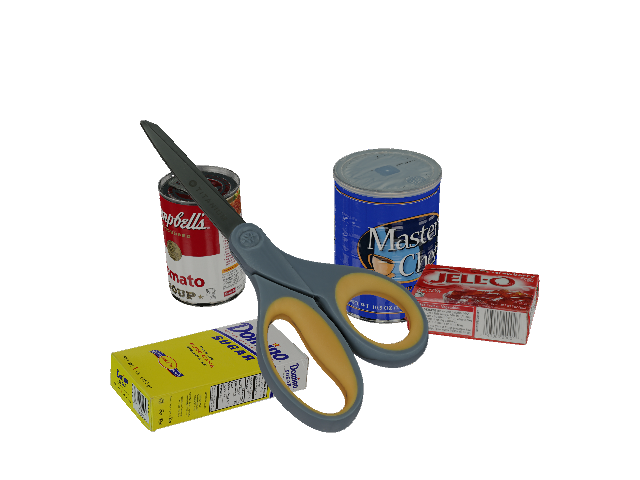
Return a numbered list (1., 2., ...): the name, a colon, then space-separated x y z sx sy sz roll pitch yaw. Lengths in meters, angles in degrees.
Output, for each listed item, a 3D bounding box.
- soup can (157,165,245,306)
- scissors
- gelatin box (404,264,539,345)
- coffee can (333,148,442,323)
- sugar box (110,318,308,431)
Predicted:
1. soup can: -0.099 -0.004 0.905 0.068 0.102 0.068 -1 30 0
2. scissors: -0.016 0.003 0.548 0.096 0.202 0.016 -16 -29 -18
3. gelatin box: 0.113 0.045 0.790 0.089 0.030 0.073 6 20 16
4. coffee can: 0.064 -0.006 1.035 0.103 0.140 0.103 -1 27 0
5. sugar box: -0.109 0.129 1.062 0.175 0.048 0.093 -14 32 -31
